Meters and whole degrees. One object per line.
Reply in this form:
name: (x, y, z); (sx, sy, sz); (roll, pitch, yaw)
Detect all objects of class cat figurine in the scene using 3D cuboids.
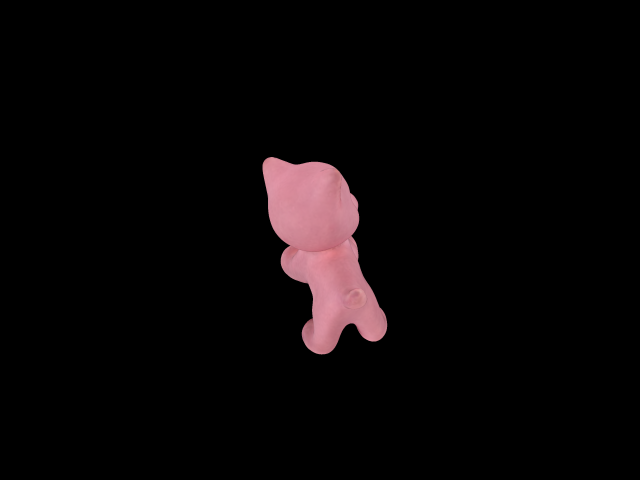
cat figurine: (0.004, 0.001, 0.400); (0.067, 0.118, 0.127); (-18, 61, -10)
